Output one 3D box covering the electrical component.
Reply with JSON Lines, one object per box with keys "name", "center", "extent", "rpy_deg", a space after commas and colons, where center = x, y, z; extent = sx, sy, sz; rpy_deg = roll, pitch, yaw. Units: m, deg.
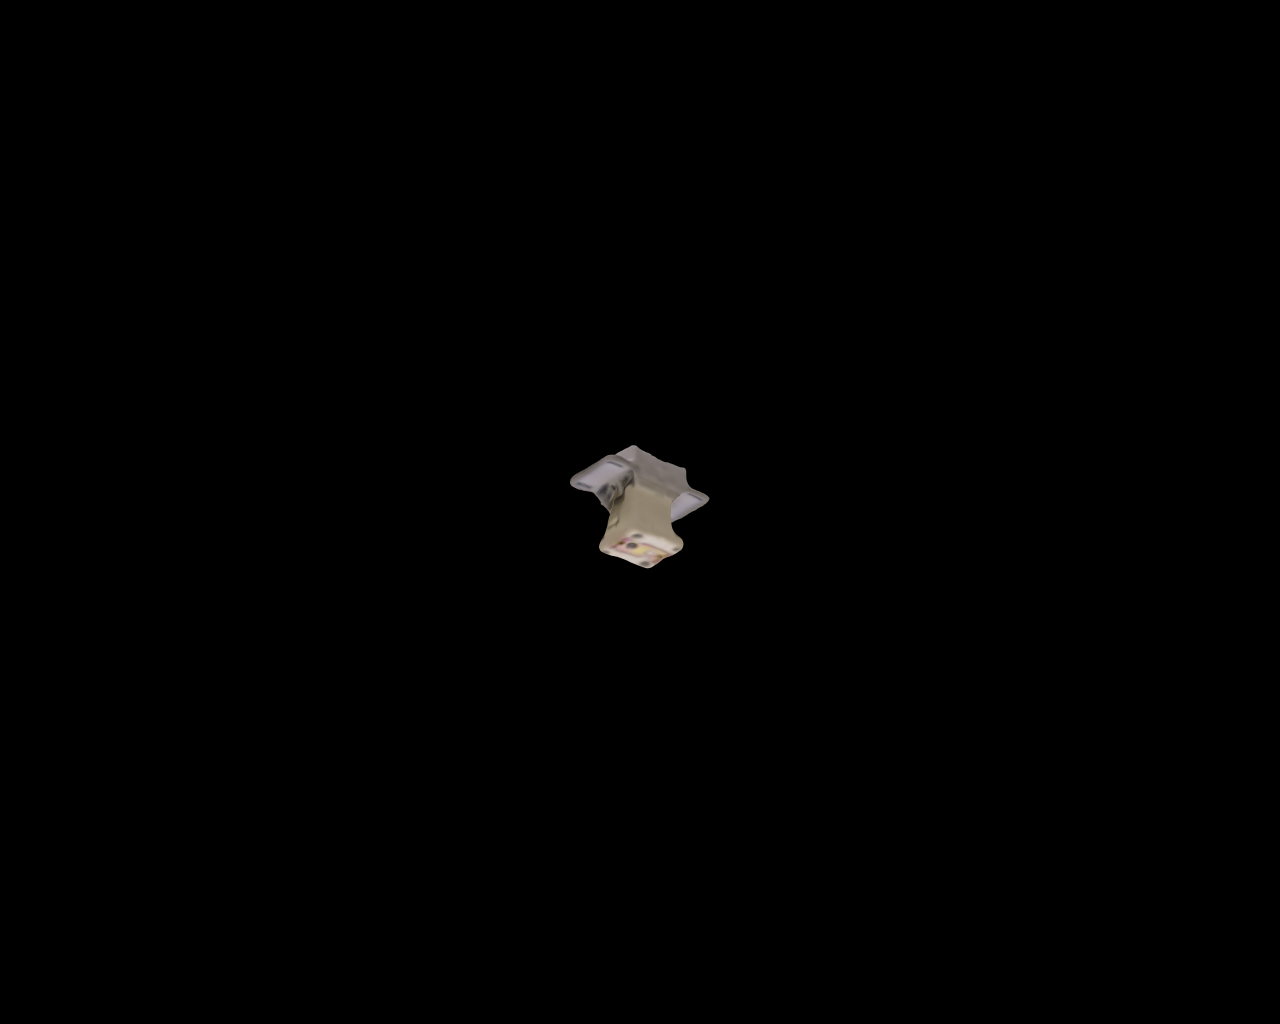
{"name": "electrical component", "center": [0.001, -0.003, 0.650], "extent": [0.081, 0.064, 0.042], "rpy_deg": [22, -36, -34]}
